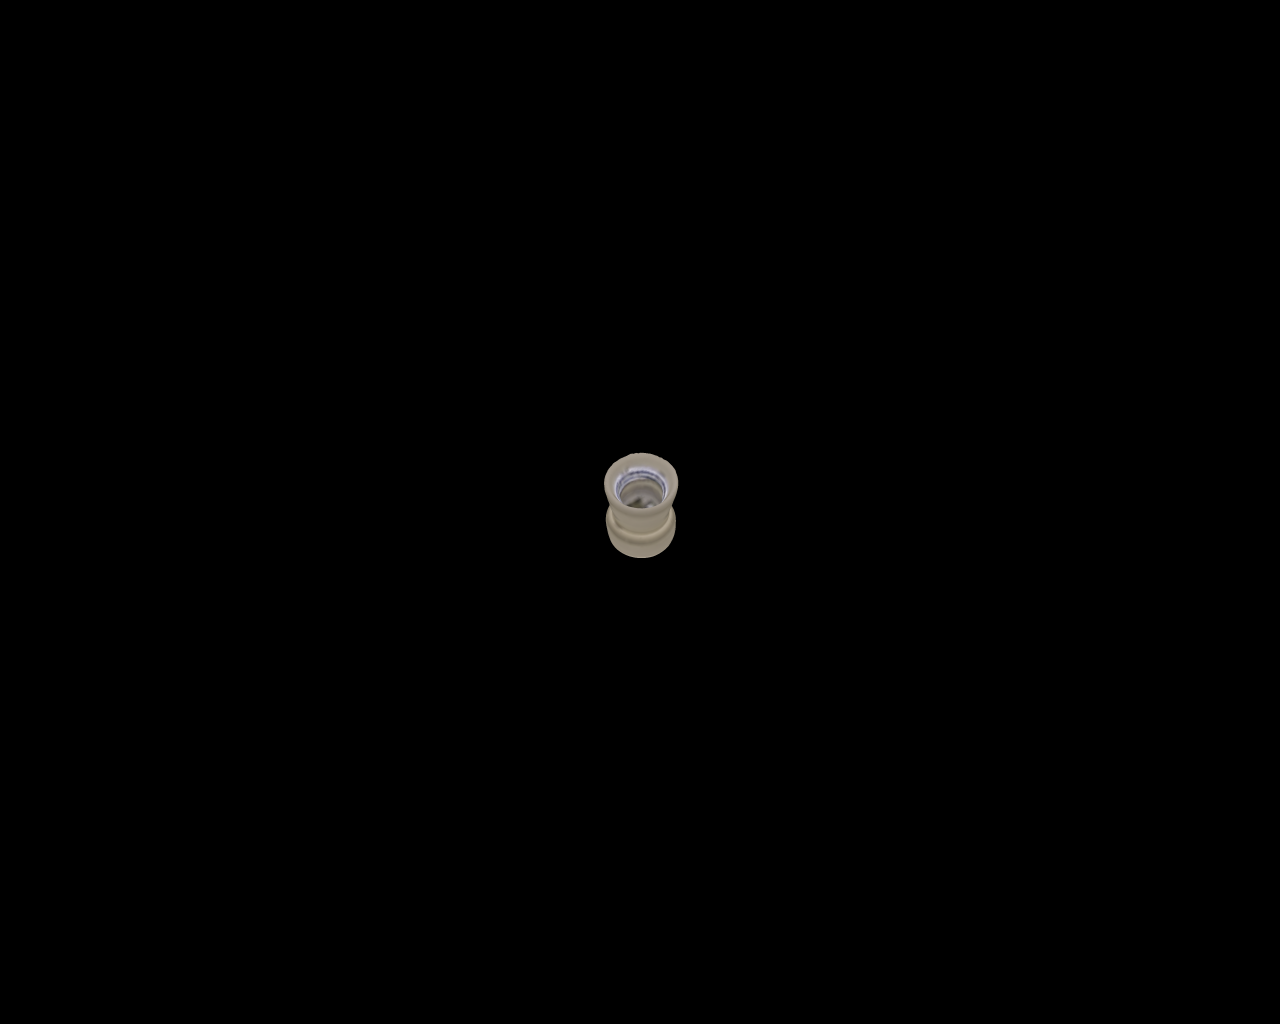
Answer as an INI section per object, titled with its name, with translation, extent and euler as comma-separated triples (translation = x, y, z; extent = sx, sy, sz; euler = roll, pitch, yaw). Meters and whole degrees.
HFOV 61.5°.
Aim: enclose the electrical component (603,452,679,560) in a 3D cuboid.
[electrical component]
translation = 0.001, -0.003, 0.650
extent = 0.045, 0.045, 0.055
euler = 0, -36, 0
